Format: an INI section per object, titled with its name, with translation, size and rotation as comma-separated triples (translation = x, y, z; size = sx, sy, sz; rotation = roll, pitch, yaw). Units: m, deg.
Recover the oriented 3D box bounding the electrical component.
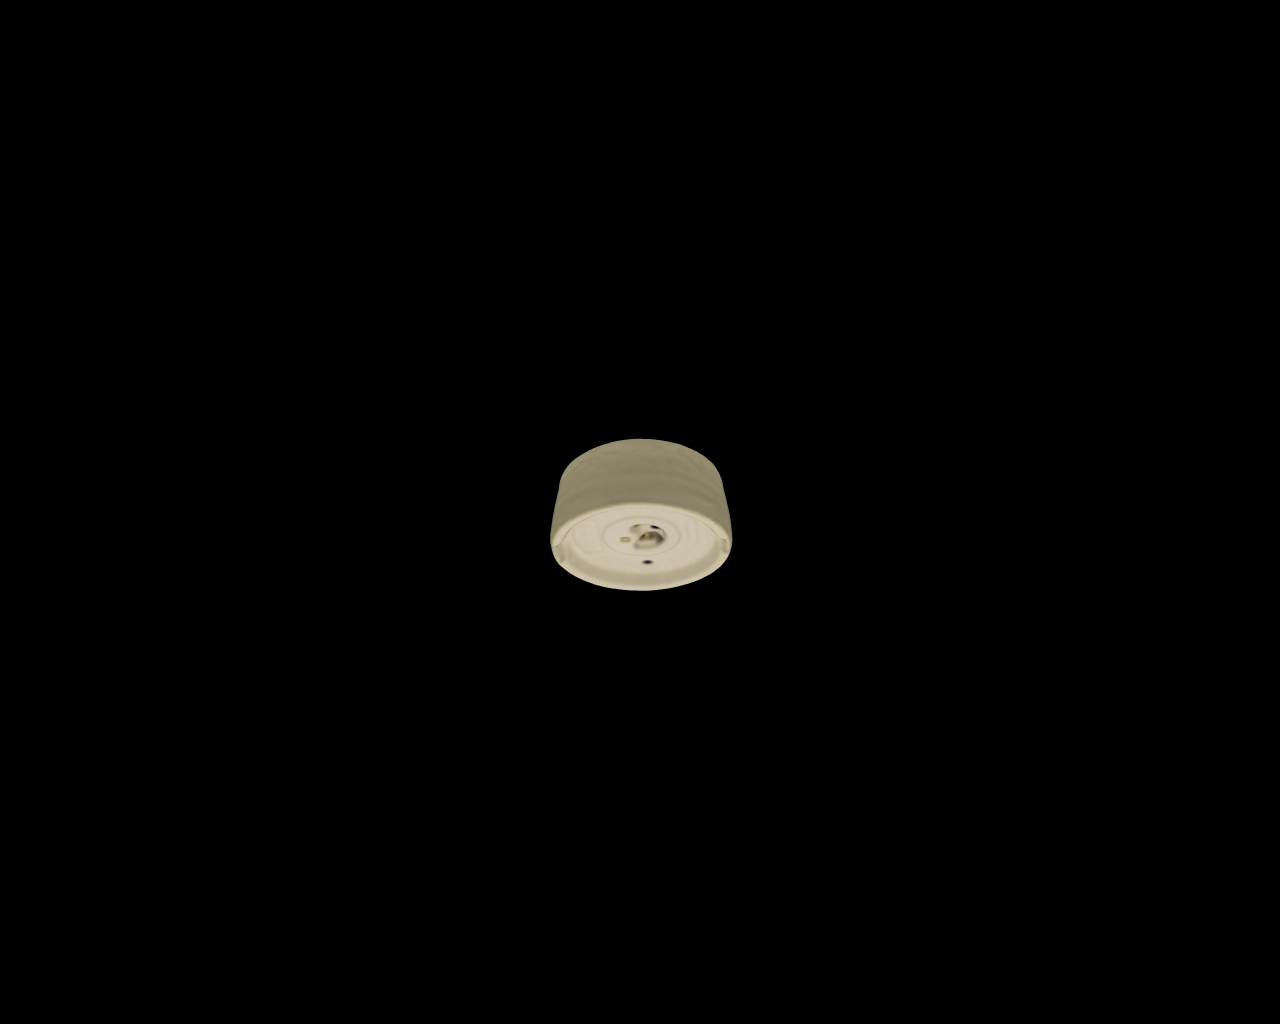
[electrical component]
translation = 0.001, -0.003, 0.650
size = 0.108, 0.060, 0.108
rotation = 0, -31, 0
